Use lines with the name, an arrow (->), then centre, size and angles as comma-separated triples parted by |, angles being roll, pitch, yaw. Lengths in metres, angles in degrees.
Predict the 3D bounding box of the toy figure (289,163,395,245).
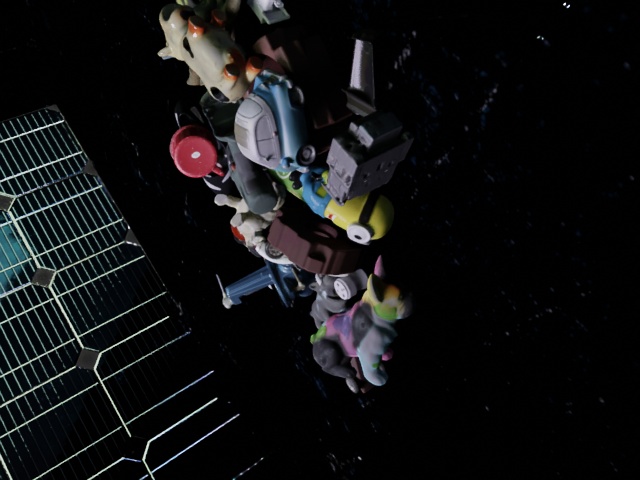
toy figure -> 0.037, -0.066, 0.876 | 0.180, 0.082, 0.089 | 39, 105, 14

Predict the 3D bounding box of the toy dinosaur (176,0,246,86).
toy dinosaur -> -0.207, -0.395, 1.002 | 0.472, 0.105, 0.198 | 19, 131, 59

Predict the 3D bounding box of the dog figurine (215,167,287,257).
dog figurine -> -0.116, -0.058, 1.183 | 0.121, 0.172, 0.190 | 62, -175, 32

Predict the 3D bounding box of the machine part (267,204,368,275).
machine part -> -0.002, -0.003, 0.956 | 0.180, 0.179, 0.056 | 40, 120, 37

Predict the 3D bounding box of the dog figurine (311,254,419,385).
dog figurine -> 0.076, 0.135, 0.963 | 0.192, 0.108, 0.219 | 9, 116, 19

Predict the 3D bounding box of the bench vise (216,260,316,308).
bench vise -> -0.107, 0.078, 1.162 | 0.223, 0.241, 0.129 | 65, -179, -65

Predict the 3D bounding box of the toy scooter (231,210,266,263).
toy scooter -> -0.157, -0.028, 1.319 | 0.184, 0.075, 0.135 | 39, 146, 33

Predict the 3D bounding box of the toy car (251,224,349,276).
toy car -> -0.033, 0.021, 1.023 | 0.074, 0.202, 0.056 | -106, 33, -61

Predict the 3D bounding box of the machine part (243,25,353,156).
machine part -> -0.043, -0.234, 0.896 | 0.201, 0.087, 0.201 | -10, 106, 64

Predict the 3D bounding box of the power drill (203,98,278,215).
power drill -> -0.157, -0.171, 1.021 | 0.207, 0.086, 0.232 | 86, 160, -53

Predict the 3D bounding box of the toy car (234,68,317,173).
toy car -> -0.075, -0.166, 0.809 | 0.109, 0.103, 0.161 | 36, 146, 40

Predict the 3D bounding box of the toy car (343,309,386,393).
toy car -> 0.080, 0.231, 1.125 | 0.053, 0.089, 0.201 | 23, 136, 52

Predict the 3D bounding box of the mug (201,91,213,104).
mug -> -0.184, -0.276, 1.130 | 0.107, 0.081, 0.109 | 52, 150, -3

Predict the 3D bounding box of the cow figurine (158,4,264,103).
cow figurine -> -0.189, -0.305, 0.875 | 0.195, 0.085, 0.127 | 50, 143, 5

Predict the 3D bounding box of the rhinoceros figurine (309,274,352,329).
rhinoceros figurine -> 0.025, 0.125, 1.150 | 0.112, 0.073, 0.190 | 62, 158, 26

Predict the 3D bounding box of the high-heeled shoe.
high-heeled shoe -> -0.237, -0.180, 1.127 | 0.145, 0.086, 0.248 | -96, -11, -67

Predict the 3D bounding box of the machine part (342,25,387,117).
machine part -> 0.064, -0.232, 0.760 | 0.084, 0.039, 0.138 | 49, 153, 35

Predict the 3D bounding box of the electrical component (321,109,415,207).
electrical component -> 0.069, -0.122, 0.770 | 0.058, 0.115, 0.134 | 50, 154, 18
